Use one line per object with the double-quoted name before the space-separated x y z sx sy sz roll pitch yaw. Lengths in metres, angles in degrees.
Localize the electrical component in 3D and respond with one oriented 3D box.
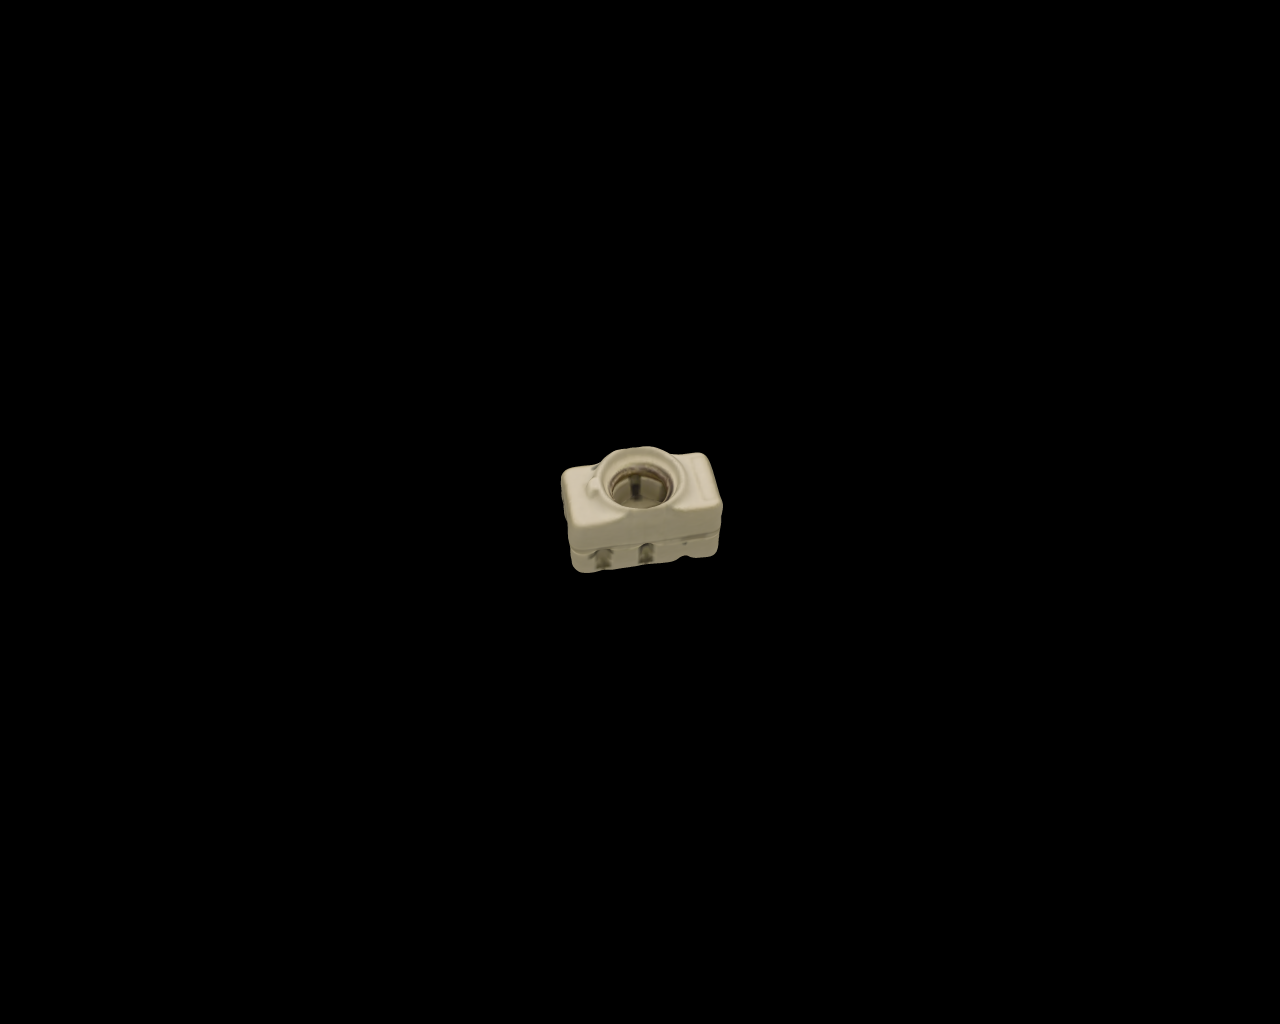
"electrical component" 0.001 -0.003 0.650 0.089 0.050 0.055 -7 -40 -6
